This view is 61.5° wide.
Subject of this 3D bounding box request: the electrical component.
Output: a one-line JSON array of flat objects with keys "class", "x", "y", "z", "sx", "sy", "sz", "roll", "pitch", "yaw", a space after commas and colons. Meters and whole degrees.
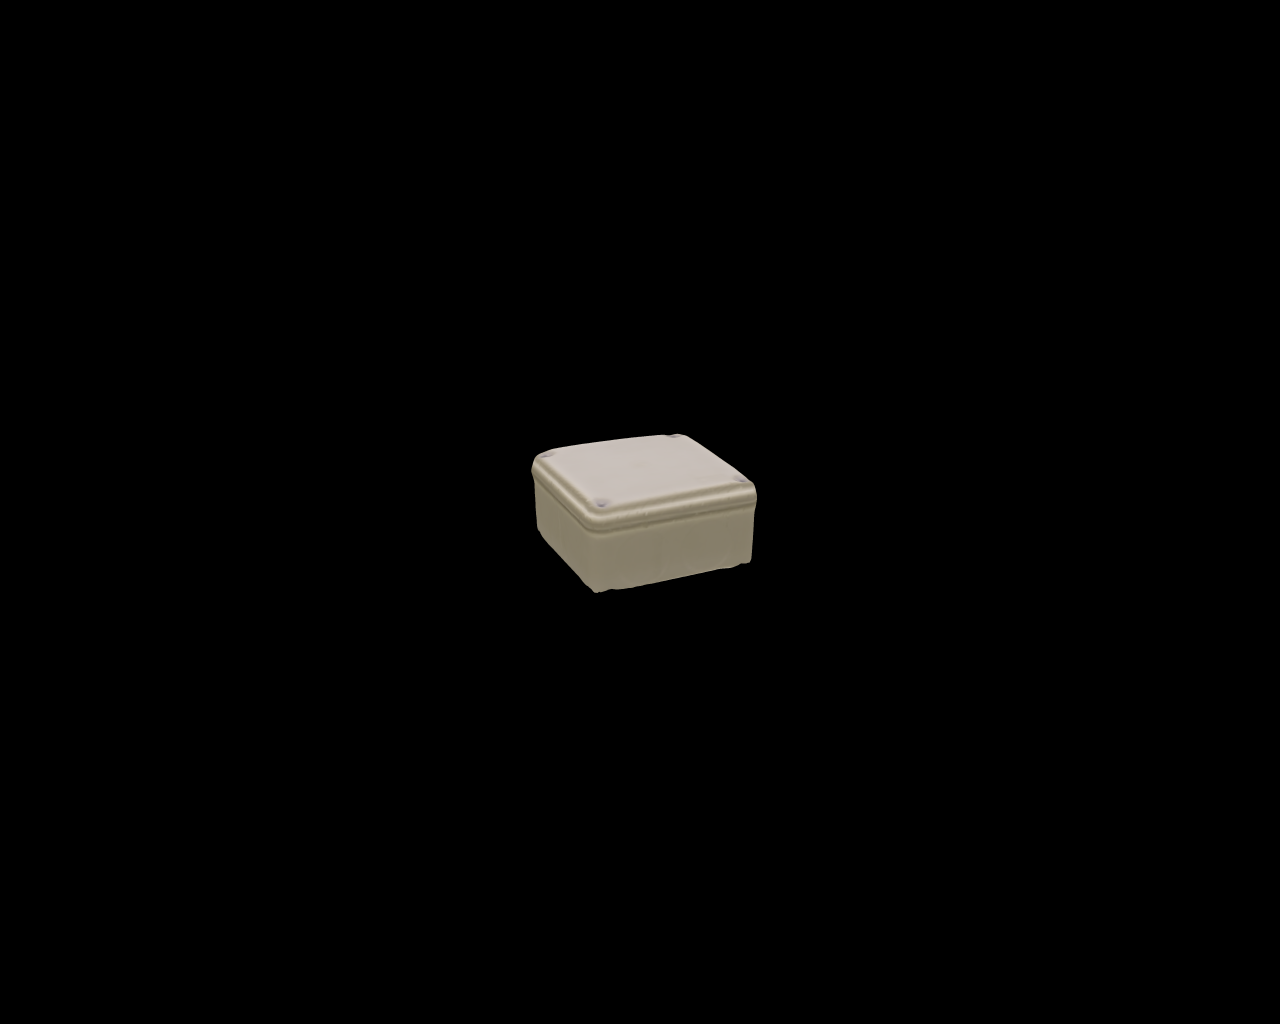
[{"class": "electrical component", "x": 0.001, "y": -0.003, "z": 0.650, "sx": 0.109, "sy": 0.056, "sz": 0.109, "roll": -10, "pitch": 24, "yaw": -22}]
